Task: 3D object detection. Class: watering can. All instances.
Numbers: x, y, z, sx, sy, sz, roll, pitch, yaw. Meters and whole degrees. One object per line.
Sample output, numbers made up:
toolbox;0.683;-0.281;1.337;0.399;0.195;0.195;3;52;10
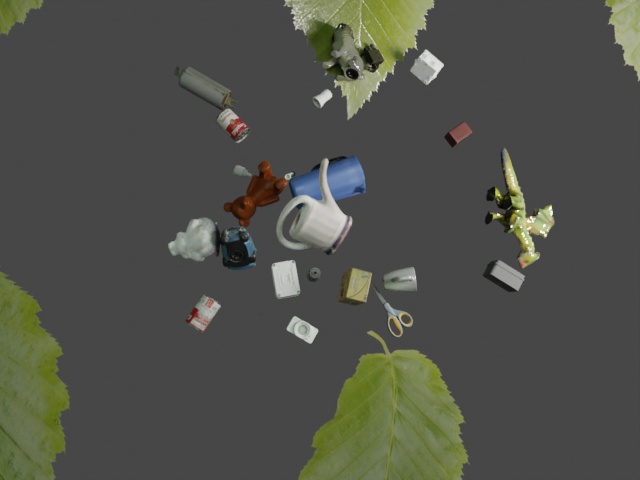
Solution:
watering can;0.005;-0.082;1.633;0.223;0.341;0.106;25;30;-18

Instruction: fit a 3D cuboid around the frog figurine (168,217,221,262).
frog figurine;-0.398;0.000;1.629;0.160;0.123;0.136;-5;98;-19

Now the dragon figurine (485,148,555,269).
dragon figurine;0.718;-0.107;1.810;0.242;0.121;0.415;16;76;-21
